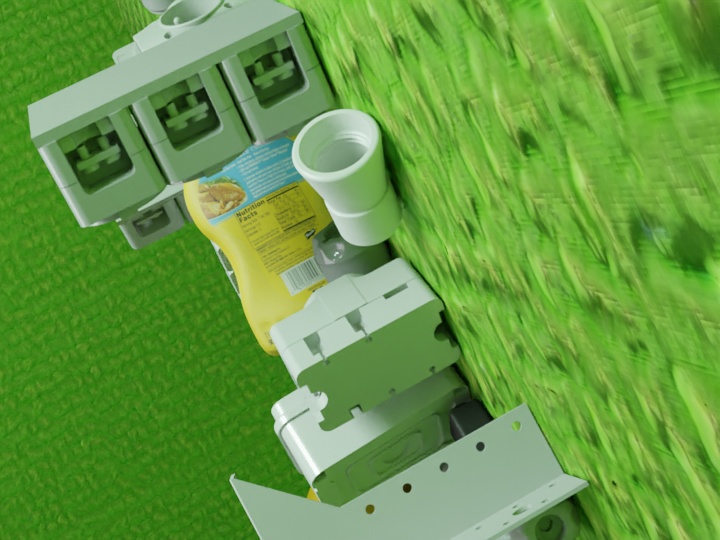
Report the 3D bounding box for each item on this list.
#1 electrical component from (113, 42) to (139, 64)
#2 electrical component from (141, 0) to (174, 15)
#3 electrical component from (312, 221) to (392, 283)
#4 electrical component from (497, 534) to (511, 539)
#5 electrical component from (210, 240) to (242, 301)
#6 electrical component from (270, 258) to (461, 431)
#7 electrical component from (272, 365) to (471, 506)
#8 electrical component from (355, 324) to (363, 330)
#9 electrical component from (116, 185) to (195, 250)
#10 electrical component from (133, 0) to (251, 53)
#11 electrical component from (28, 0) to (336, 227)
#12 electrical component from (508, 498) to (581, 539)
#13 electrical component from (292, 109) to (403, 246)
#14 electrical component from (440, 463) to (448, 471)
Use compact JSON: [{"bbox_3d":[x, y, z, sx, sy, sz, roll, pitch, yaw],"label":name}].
[{"bbox_3d":[-0.160,-0.178,0.926,0.050,0.089,0.055,59,172,22],"label":"electrical component"},{"bbox_3d":[-0.175,-0.255,0.928,0.045,0.045,0.055,56,171,40],"label":"electrical component"},{"bbox_3d":[0.000,0.000,0.661,0.062,0.043,0.043,64,173,-25],"label":"electrical component"},{"bbox_3d":[0.101,0.183,0.650,0.078,0.040,0.040,63,173,-12],"label":"electrical component"},{"bbox_3d":[-0.079,-0.025,0.932,0.061,0.089,0.150,59,172,23],"label":"electrical component"},{"bbox_3d":[0.001,0.039,0.610,0.055,0.089,0.050,53,169,52],"label":"electrical component"},{"bbox_3d":[0.009,0.094,0.671,0.057,0.113,0.078,54,170,33],"label":"electrical component"},{"bbox_3d":[-0.010,0.037,0.796,0.096,0.061,0.062,64,173,-15],"label":"electrical component"},{"bbox_3d":[-0.147,-0.093,0.910,0.089,0.150,0.061,59,171,23],"label":"electrical component"},{"bbox_3d":[-0.101,-0.149,0.674,0.079,0.077,0.044,53,169,54],"label":"electrical component"},{"bbox_3d":[-0.098,-0.087,0.592,0.061,0.150,0.089,66,172,-25],"label":"electrical component"},{"bbox_3d":[0.087,0.122,0.543,0.035,0.035,0.061,63,176,-7],"label":"electrical component"},{"bbox_3d":[-0.003,-0.042,0.534,0.044,0.044,0.065,56,176,38],"label":"electrical component"},{"bbox_3d":[0.062,0.127,0.712,0.040,0.040,0.078,65,172,-25],"label":"electrical component"}]
